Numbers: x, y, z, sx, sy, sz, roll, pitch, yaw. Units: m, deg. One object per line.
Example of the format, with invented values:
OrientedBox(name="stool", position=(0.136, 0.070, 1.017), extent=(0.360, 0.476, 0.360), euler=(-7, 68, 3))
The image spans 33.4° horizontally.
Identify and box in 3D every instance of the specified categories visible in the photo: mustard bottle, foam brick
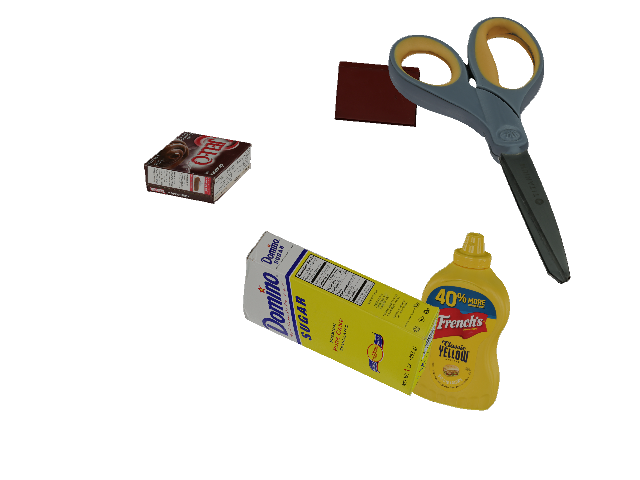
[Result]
OrientedBox(name="mustard bottle", position=(0.158, 0.086, 1.174), extent=(0.096, 0.192, 0.058), euler=(12, 15, 21))
OrientedBox(name="foam brick", position=(0.053, -0.138, 1.005), extent=(0.078, 0.051, 0.053), euler=(6, 15, 3))

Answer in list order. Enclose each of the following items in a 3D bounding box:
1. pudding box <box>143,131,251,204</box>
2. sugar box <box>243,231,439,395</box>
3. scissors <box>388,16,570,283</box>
OrientedBox(name="pudding box", position=(-0.143, -0.087, 1.255), extent=(0.090, 0.039, 0.113), euler=(10, 31, 16))
OrientedBox(name="sugar box", position=(0.015, 0.067, 0.967), extent=(0.176, 0.093, 0.048), euler=(21, 50, 13))
OrientedBox(name="scissors", position=(0.079, -0.056, 0.557), extent=(0.096, 0.201, 0.016), euler=(4, -44, 6))
